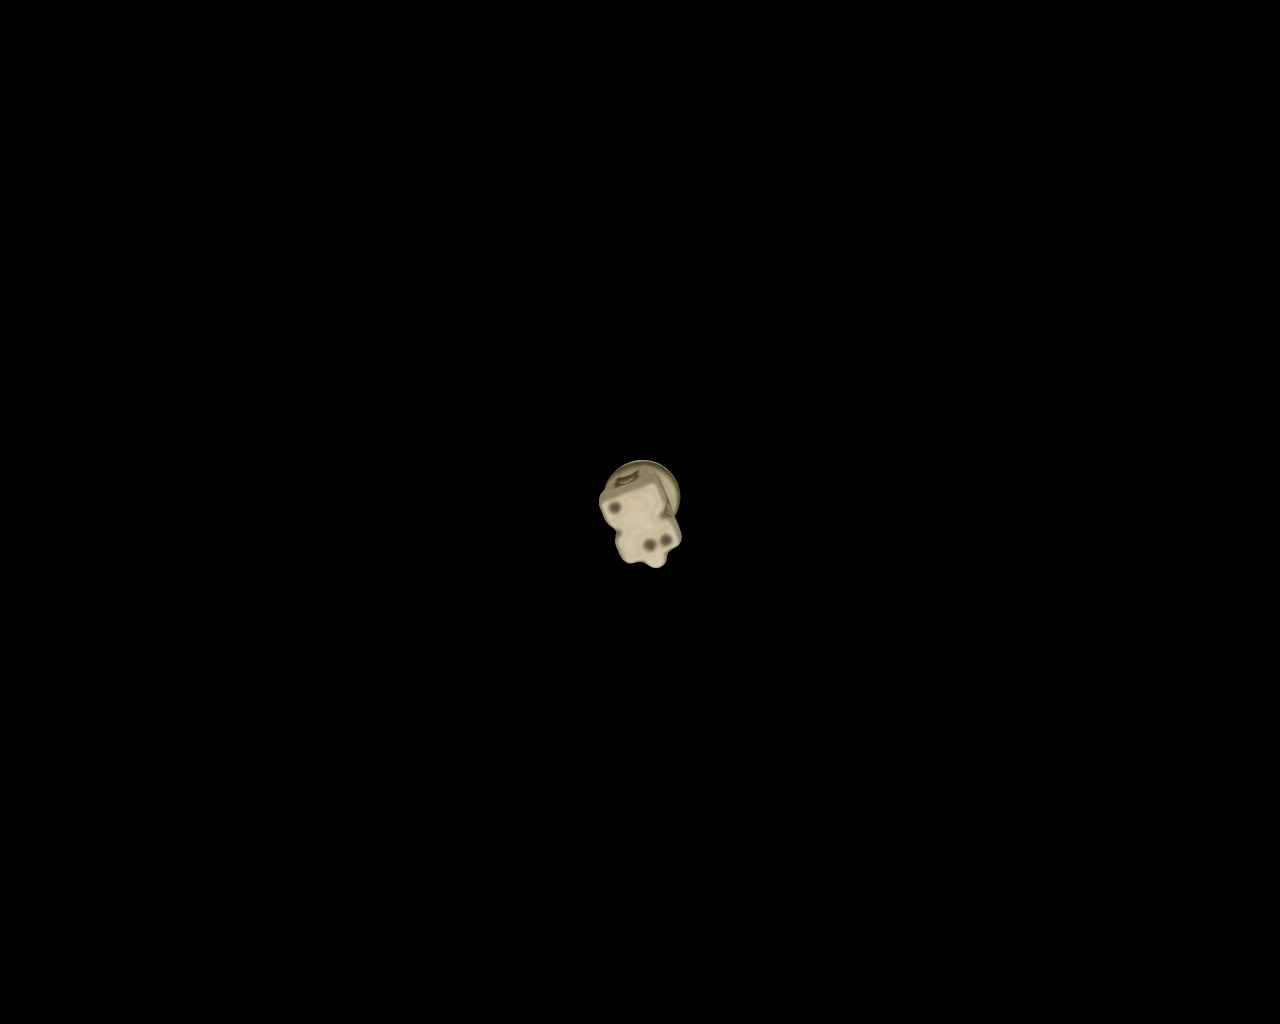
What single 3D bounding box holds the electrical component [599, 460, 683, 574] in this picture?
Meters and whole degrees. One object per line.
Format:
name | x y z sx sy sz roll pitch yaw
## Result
electrical component | 0.001 -0.003 0.650 0.048 0.066 0.055 -19 20 7
